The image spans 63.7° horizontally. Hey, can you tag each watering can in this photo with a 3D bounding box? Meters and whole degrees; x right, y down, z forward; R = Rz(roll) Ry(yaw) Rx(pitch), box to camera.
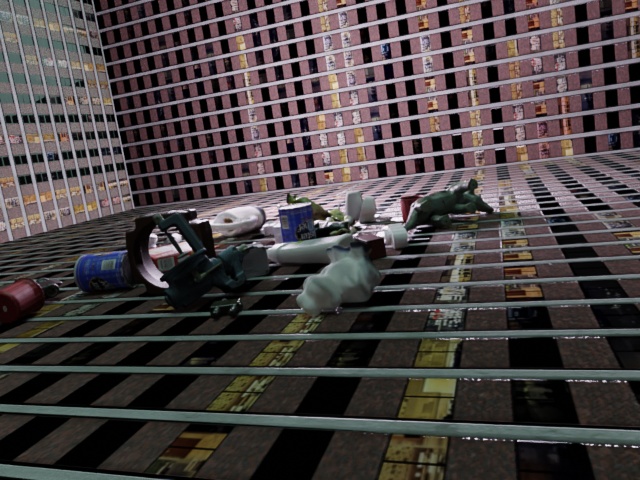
[{"bbox_3d":[-0.360,-0.073,2.050,0.347,0.103,0.226,2,13,43],"label":"watering can"}]

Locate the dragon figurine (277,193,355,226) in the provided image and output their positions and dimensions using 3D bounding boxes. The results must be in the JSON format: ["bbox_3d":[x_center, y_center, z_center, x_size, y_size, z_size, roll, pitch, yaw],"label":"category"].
[{"bbox_3d":[0.006,-0.091,1.814,0.243,0.122,0.412,8,6,9],"label":"dragon figurine"}]

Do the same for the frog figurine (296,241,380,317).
[{"bbox_3d":[0.037,0.092,0.990,0.137,0.120,0.162,8,54,35],"label":"frog figurine"}]
